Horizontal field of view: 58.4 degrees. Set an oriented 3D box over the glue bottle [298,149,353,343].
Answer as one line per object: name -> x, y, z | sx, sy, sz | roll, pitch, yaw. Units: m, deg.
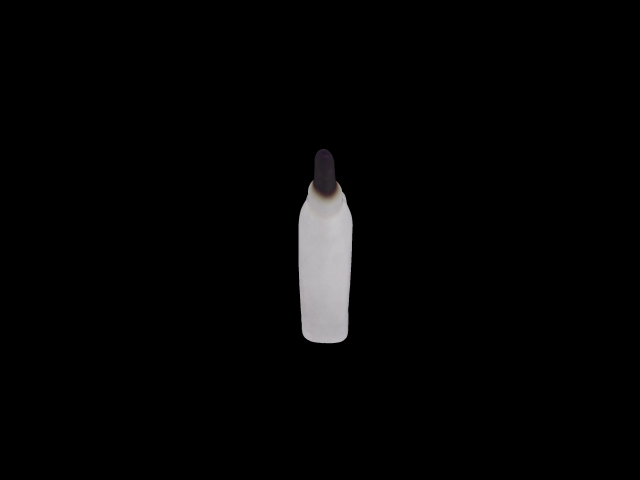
glue bottle -> 0.004, 0.001, 0.400 | 0.037, 0.173, 0.078 | 0, 53, 0
